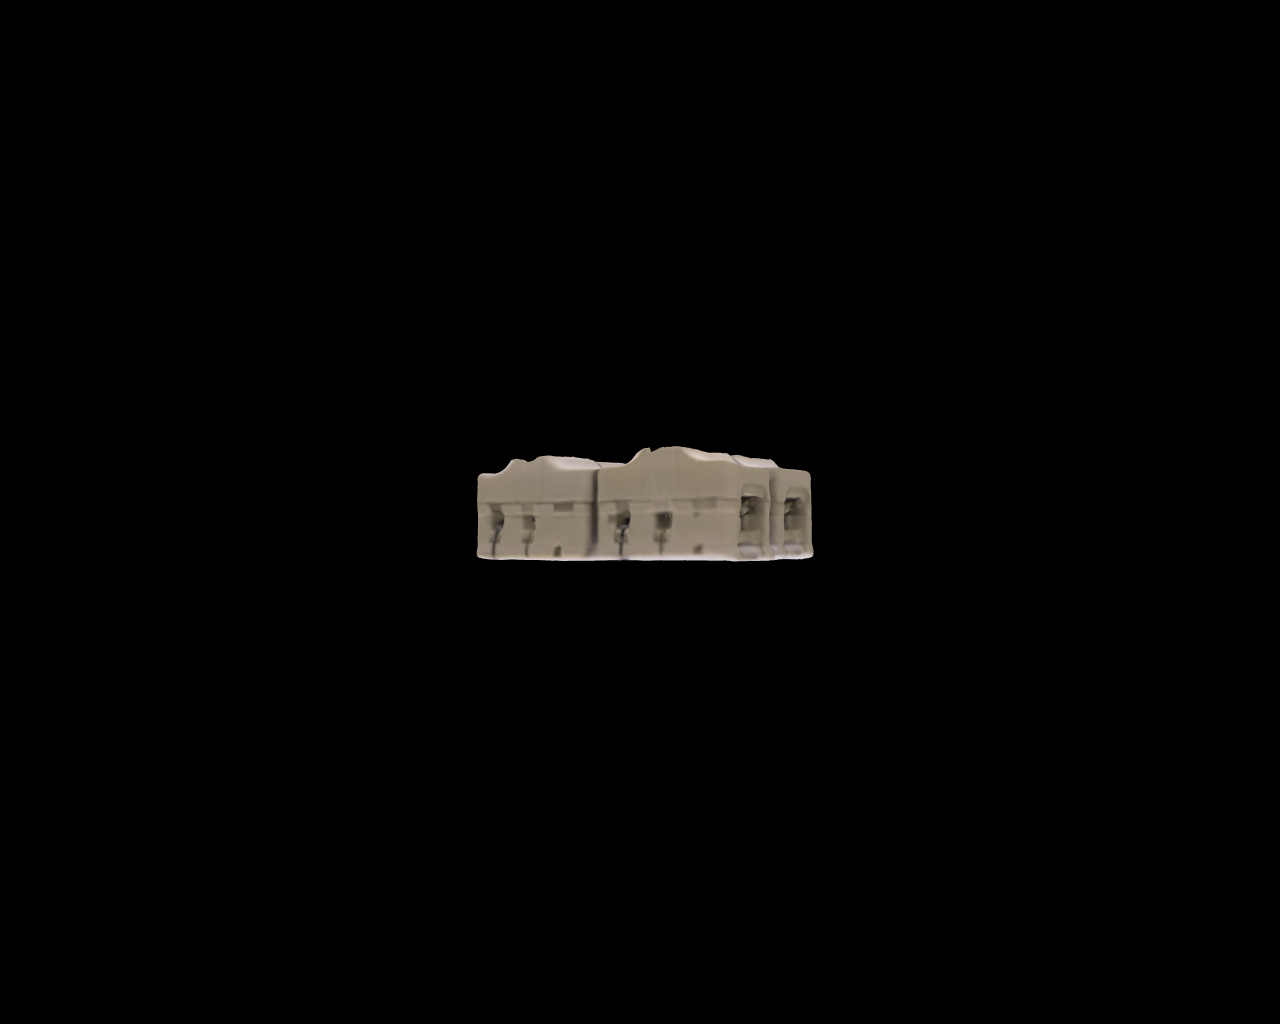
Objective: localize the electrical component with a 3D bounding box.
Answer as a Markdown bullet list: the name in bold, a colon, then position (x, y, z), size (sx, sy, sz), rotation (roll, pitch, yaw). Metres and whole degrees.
- **electrical component**: position (0.001, -0.003, 0.650), size (0.186, 0.060, 0.105), rotation (-1, -2, 34)
